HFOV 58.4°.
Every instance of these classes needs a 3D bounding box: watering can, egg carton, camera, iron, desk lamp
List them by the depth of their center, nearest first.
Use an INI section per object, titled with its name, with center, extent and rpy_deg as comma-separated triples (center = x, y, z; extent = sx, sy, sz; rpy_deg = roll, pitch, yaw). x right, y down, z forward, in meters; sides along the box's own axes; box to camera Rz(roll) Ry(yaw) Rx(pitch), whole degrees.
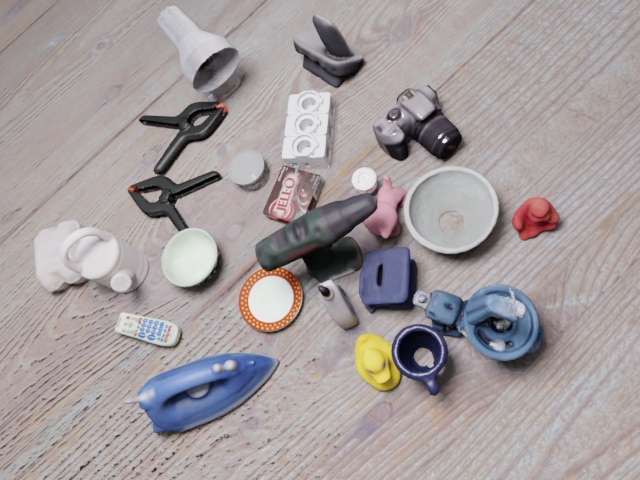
[iron]
center = -0.212, 0.255, 1.026
extent = 0.258, 0.142, 0.118
rpy_deg = -24, 66, 6
[camera]
center = 0.194, -0.215, 1.105
extent = 0.143, 0.101, 0.136
rpy_deg = -40, 66, -1
[watering can]
center = -0.428, 0.036, 1.134
extent = 0.172, 0.194, 0.101
rpy_deg = 17, 76, 20
[desk lamp]
center = -0.252, -0.389, 1.227
extent = 0.118, 0.214, 0.202
rpy_deg = -41, 66, -2
[egg carton]
center = -0.557, 0.035, 1.239
extent = 0.107, 0.069, 0.150
rpy_deg = -20, 67, 8

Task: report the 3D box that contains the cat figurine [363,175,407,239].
[cat figurine]
center = 0.117, -0.057, 1.060
extent = 0.067, 0.118, 0.128
rpy_deg = 8, 73, 18

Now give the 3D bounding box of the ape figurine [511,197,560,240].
[ape figurine]
center = 0.378, -0.046, 0.999
extent = 0.077, 0.092, 0.076
rpy_deg = 14, 75, 20

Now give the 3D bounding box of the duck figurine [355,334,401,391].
[duck figurine]
center = 0.094, 0.207, 0.990
extent = 0.077, 0.086, 0.104
rpy_deg = -30, 66, 4

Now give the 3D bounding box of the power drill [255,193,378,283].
[power drill]
center = 0.009, 0.004, 1.018
extent = 0.229, 0.209, 0.075
rpy_deg = -23, 66, 7

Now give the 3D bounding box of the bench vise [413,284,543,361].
[bench vise]
center = 0.248, 0.126, 0.903
extent = 0.207, 0.220, 0.121
rpy_deg = -3, 70, 15

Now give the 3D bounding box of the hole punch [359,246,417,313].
[hole punch]
center = 0.119, 0.071, 1.029
extent = 0.101, 0.091, 0.109
rpy_deg = 0, 71, 16

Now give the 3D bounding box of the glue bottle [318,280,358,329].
[glue bottle]
center = 0.024, 0.104, 0.998
extent = 0.037, 0.173, 0.078
rpy_deg = -26, 66, 5

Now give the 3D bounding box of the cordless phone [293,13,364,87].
[cordless phone]
center = 0.004, -0.418, 1.183
extent = 0.147, 0.185, 0.094
rpy_deg = 33, 82, 23

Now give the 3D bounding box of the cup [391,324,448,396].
[cup]
center = 0.176, 0.206, 0.963
extent = 0.091, 0.095, 0.117
rpy_deg = -23, 67, 7

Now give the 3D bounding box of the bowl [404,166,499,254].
[bowl]
center = 0.240, -0.046, 1.046
extent = 0.167, 0.075, 0.167
rpy_deg = -5, 70, 14
